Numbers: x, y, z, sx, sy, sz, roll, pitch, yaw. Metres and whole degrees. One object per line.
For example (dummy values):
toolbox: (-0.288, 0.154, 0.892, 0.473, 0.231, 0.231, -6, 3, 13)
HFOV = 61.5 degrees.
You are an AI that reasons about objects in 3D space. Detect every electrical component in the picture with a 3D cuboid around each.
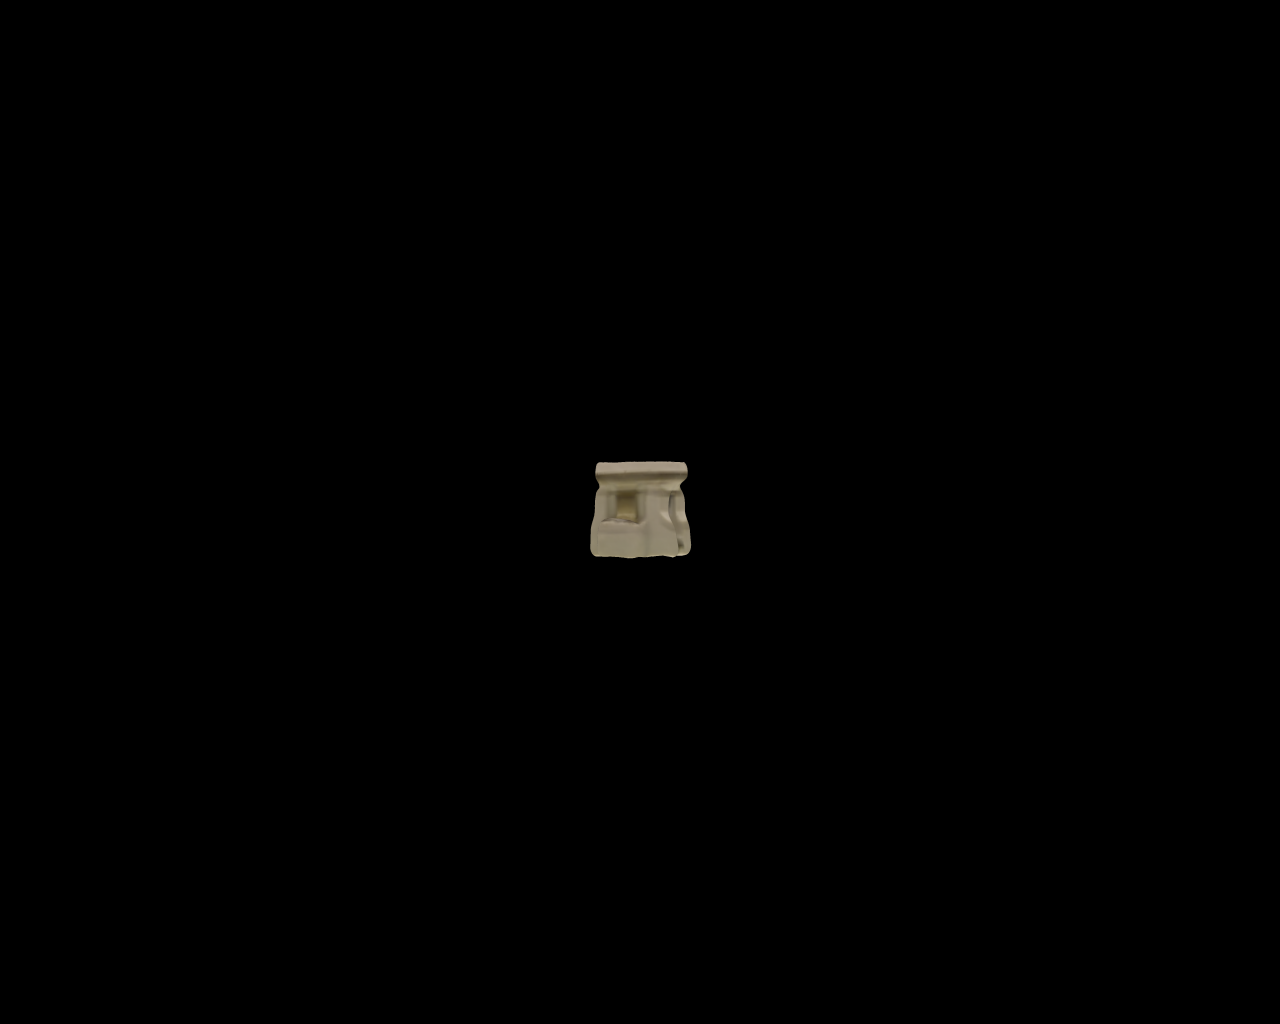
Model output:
electrical component: (0.001, -0.003, 0.650, 0.058, 0.057, 0.078, 0, 0, 24)
